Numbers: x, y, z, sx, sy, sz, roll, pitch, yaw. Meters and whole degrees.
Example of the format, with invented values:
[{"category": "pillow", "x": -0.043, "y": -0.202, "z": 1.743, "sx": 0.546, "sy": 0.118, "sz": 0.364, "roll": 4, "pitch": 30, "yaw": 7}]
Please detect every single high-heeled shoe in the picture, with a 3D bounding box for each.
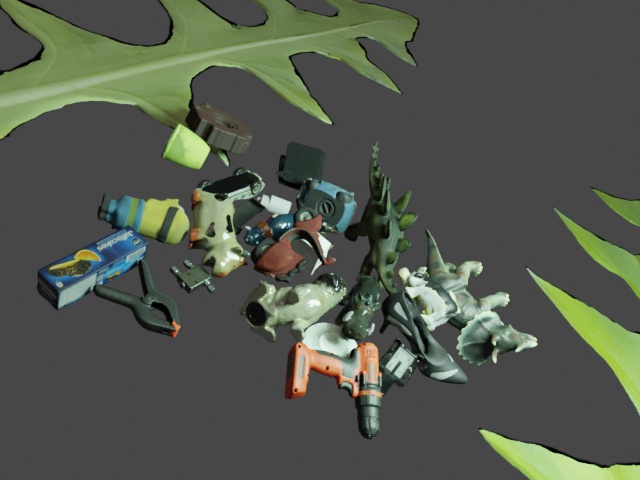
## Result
[{"category": "high-heeled shoe", "x": 0.235, "y": 0.206, "z": 1.150, "sx": 0.249, "sy": 0.145, "sz": 0.086, "roll": 30, "pitch": 42, "yaw": 4}]

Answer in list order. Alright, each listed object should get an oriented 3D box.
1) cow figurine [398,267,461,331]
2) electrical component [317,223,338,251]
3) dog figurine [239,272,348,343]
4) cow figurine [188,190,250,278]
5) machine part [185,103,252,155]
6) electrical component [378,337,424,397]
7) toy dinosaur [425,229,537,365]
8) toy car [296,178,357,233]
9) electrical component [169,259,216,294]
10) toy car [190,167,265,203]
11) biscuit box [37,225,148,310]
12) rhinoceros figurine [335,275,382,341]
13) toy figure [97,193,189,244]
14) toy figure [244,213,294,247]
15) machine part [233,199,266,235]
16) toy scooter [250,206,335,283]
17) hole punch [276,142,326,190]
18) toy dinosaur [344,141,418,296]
[{"category": "cow figurine", "x": 0.249, "y": 0.119, "z": 1.242, "sx": 0.098, "sy": 0.068, "sz": 0.167, "roll": -28, "pitch": 55, "yaw": 2}, {"category": "electrical component", "x": -0.004, "y": -0.003, "z": 1.303, "sx": 0.078, "sy": 0.045, "sz": 0.102, "roll": 28, "pitch": 41, "yaw": -4}, {"category": "dog figurine", "x": -0.051, "y": 0.124, "z": 1.110, "sx": 0.173, "sy": 0.121, "sz": 0.190, "roll": 12, "pitch": 17, "yaw": 25}, {"category": "cow figurine", "x": -0.217, "y": -0.009, "z": 1.153, "sx": 0.127, "sy": 0.085, "sz": 0.195, "roll": 1, "pitch": 62, "yaw": -13}, {"category": "machine part", "x": -0.262, "y": -0.291, "z": 1.402, "sx": 0.179, "sy": 0.056, "sz": 0.179, "roll": 27, "pitch": 22, "yaw": -12}, {"category": "electrical component", "x": 0.153, "y": 0.269, "z": 1.107, "sx": 0.075, "sy": 0.047, "sz": 0.119, "roll": 34, "pitch": 73, "yaw": 10}, {"category": "toy dinosaur", "x": 0.332, "y": 0.142, "z": 1.300, "sx": 0.192, "sy": 0.131, "sz": 0.405, "roll": -16, "pitch": 52, "yaw": -40}, {"category": "toy car", "x": 0.024, "y": -0.092, "z": 1.377, "sx": 0.162, "sy": 0.109, "sz": 0.103, "roll": 29, "pitch": 18, "yaw": 16}, {"category": "electrical component", "x": -0.258, "y": 0.080, "z": 1.093, "sx": 0.094, "sy": 0.021, "sz": 0.063, "roll": 43, "pitch": 43, "yaw": 14}, {"category": "toy car", "x": -0.219, "y": -0.121, "z": 1.295, "sx": 0.074, "sy": 0.056, "sz": 0.202, "roll": 39, "pitch": 40, "yaw": 20}, {"category": "biscuit box", "x": -0.420, "y": 0.047, "z": 1.006, "sx": 0.063, "sy": 0.059, "sz": 0.203, "roll": 39, "pitch": 42, "yaw": 12}, {"category": "rhinoceros figurine", "x": 0.091, "y": 0.150, "z": 1.151, "sx": 0.073, "sy": 0.112, "sz": 0.190, "roll": 34, "pitch": 33, "yaw": -2}, {"category": "toy figure", "x": -0.364, "y": -0.041, "z": 1.114, "sx": 0.180, "sy": 0.082, "sz": 0.089, "roll": 12, "pitch": 55, "yaw": -25}, {"category": "toy figure", "x": -0.116, "y": -0.018, "z": 1.247, "sx": 0.154, "sy": 0.057, "sz": 0.064, "roll": -24, "pitch": 57, "yaw": -37}, {"category": "machine part", "x": -0.192, "y": -0.054, "z": 1.252, "sx": 0.084, "sy": 0.039, "sz": 0.139, "roll": 40, "pitch": 48, "yaw": 19}, {"category": "toy scooter", "x": -0.048, "y": 0.027, "z": 1.138, "sx": 0.184, "sy": 0.075, "sz": 0.135, "roll": -41, "pitch": 82, "yaw": -9}, {"category": "hole punch", "x": -0.055, "y": -0.186, "z": 1.443, "sx": 0.142, "sy": 0.092, "sz": 0.116, "roll": 15, "pitch": 73, "yaw": -19}, {"category": "toy dinosaur", "x": 0.152, "y": -0.046, "z": 1.319, "sx": 0.105, "sy": 0.198, "sz": 0.472, "roll": 11, "pitch": 46, "yaw": -24}]
